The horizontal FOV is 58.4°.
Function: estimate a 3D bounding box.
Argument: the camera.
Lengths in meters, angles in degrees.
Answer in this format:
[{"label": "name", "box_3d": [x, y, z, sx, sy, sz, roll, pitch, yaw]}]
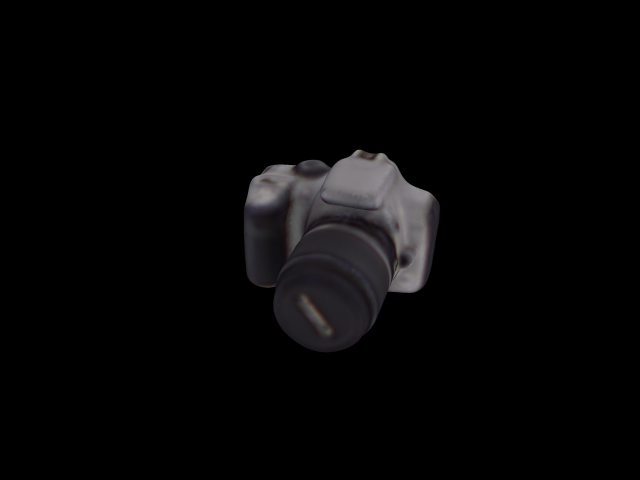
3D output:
[{"label": "camera", "box_3d": [0.004, 0.001, 0.400, 0.143, 0.101, 0.137, 10, 34, 15]}]
